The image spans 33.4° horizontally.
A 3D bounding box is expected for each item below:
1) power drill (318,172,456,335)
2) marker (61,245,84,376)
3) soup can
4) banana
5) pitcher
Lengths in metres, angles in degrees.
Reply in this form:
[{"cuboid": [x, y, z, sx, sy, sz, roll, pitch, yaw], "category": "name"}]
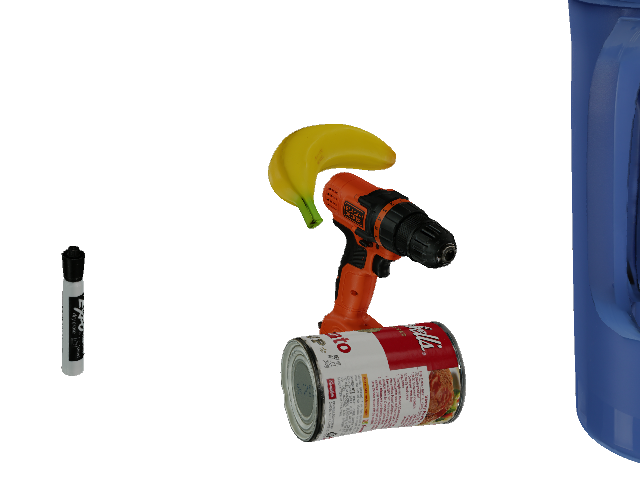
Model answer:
[{"cuboid": [0.062, 0.041, 1.080, 0.057, 0.188, 0.185, -8, 27, -32], "category": "power drill"}, {"cuboid": [-0.209, 0.060, 0.903, 0.020, 0.121, 0.020, 6, 27, -3], "category": "marker"}, {"cuboid": [0.032, 0.091, 0.688, 0.102, 0.068, 0.069, -4, 2, -22], "category": "soup can"}, {"cuboid": [0.005, -0.062, 0.852, 0.037, 0.069, 0.197, -34, 3, 30], "category": "banana"}, {"cuboid": [0.183, -0.008, 0.538, 0.149, 0.243, 0.145, -4, 18, -6], "category": "pitcher"}]
